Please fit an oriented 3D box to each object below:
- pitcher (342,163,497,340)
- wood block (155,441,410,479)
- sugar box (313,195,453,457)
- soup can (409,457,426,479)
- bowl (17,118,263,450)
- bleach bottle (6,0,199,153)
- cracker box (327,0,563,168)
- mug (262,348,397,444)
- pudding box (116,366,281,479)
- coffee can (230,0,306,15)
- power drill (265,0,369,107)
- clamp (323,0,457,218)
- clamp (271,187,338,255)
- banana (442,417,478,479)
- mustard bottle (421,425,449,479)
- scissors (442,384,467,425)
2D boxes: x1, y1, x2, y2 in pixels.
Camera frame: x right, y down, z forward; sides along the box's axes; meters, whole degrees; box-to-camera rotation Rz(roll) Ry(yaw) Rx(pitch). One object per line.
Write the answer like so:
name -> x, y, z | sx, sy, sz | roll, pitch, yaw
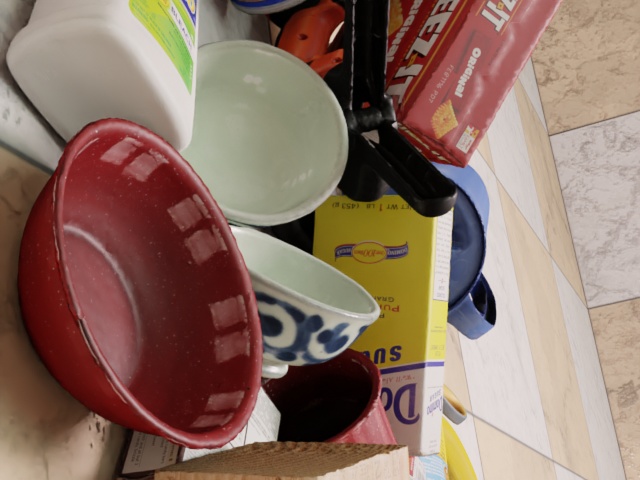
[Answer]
pitcher -> 0.102, -0.007, 0.990 | 0.242, 0.145, 0.149 | -37, 133, -73
wood block -> -0.011, 0.202, 0.490 | 0.090, 0.091, 0.206 | 1, 85, -59
sugar box -> 0.039, 0.058, 0.744 | 0.048, 0.093, 0.176 | 17, 76, -63
soup can -> 0.038, 0.195, 0.742 | 0.102, 0.069, 0.068 | -72, 143, -59
bowl -> -0.091, 0.027, 0.505 | 0.162, 0.055, 0.162 | 49, 30, -41
bleach bottle -> -0.108, -0.158, 0.608 | 0.102, 0.068, 0.251 | 57, 23, -44
cracker box -> 0.080, -0.152, 0.845 | 0.072, 0.164, 0.214 | 31, -3, -23
mug -> 0.002, 0.121, 0.679 | 0.117, 0.093, 0.081 | -111, 180, -58
pudding box -> -0.061, 0.109, 0.573 | 0.113, 0.039, 0.090 | -83, 151, -52
coffee can -> -0.051, -0.251, 0.776 | 0.103, 0.103, 0.140 | -87, 154, -42
power drill -> 0.017, -0.171, 0.817 | 0.057, 0.185, 0.187 | 40, 45, -33
clamp -> 0.033, -0.068, 0.677 | 0.210, 0.036, 0.164 | 118, -41, -71
clamp -> -0.005, 0.001, 0.797 | 0.171, 0.039, 0.120 | 58, 34, -35
banana -> 0.127, 0.228, 1.022 | 0.069, 0.037, 0.198 | -61, 133, -65
mustard bottle -> 0.074, 0.184, 0.871 | 0.096, 0.058, 0.191 | 45, 34, -57
scissors -> 0.076, 0.102, 0.999 | 0.201, 0.016, 0.096 | 48, 11, -30
